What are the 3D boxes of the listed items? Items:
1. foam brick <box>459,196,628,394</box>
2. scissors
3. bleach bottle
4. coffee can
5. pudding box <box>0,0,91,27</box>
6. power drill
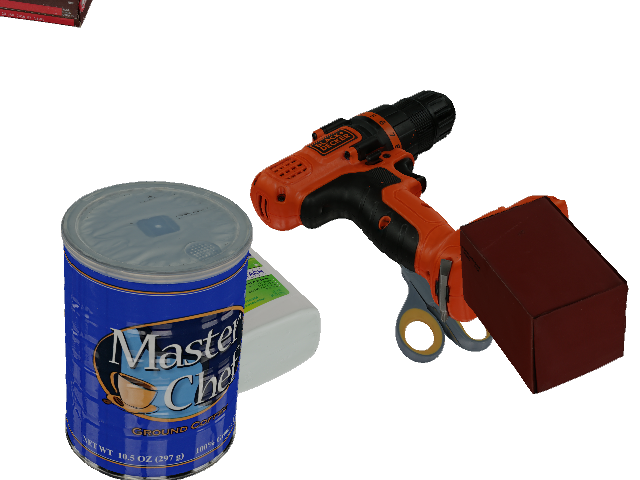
[{"bbox_3d":[0.108,0.025,0.526,0.051,0.053,0.078,-18,41,-10],"label":"foam brick"},{"bbox_3d":[0.076,0.044,1.004,0.096,0.016,0.202,-31,53,-23],"label":"scissors"},{"bbox_3d":[-0.110,0.028,0.959,0.102,0.068,0.251,-22,43,-30],"label":"bleach bottle"},{"bbox_3d":[-0.095,0.051,0.610,0.102,0.140,0.103,5,29,-3],"label":"coffee can"},{"bbox_3d":[-0.234,-0.224,0.894,0.090,0.039,0.113,8,36,-5],"label":"pudding box"},{"bbox_3d":[0.073,-0.032,0.731,0.184,0.057,0.188,-32,44,-28],"label":"power drill"}]
